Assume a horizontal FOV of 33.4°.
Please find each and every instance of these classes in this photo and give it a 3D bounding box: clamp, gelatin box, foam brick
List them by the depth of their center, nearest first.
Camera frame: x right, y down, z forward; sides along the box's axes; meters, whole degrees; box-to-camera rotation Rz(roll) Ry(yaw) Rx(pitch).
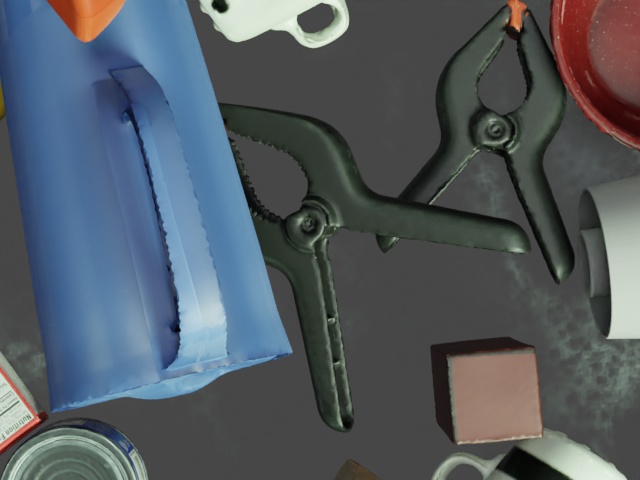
[{"bbox_3d":[0.096,0.087,0.627,0.053,0.078,0.051,-5,89,0],"label":"foam brick"},{"bbox_3d":[-0.004,0.001,0.639,0.210,0.036,0.165,39,102,12],"label":"clamp"},{"bbox_3d":[-0.220,0.096,0.645,0.073,0.030,0.089,-38,89,-4],"label":"gelatin box"},{"bbox_3d":[0.115,-0.056,0.651,0.120,0.039,0.171,19,91,0],"label":"clamp"}]

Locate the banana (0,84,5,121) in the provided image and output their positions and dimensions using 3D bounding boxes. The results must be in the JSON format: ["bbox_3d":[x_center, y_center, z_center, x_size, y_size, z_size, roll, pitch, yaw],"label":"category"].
[{"bbox_3d":[-0.223,-0.031,0.630,0.037,0.069,0.198,30,88,43],"label":"banana"}]

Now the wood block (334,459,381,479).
[{"bbox_3d":[0.078,0.227,0.615,0.206,0.091,0.090,35,87,1],"label":"wood block"}]

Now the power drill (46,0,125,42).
[{"bbox_3d":[-0.060,-0.174,0.543,0.187,0.057,0.184,-32,67,-23],"label":"power drill"}]

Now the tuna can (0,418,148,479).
[{"bbox_3d":[-0.148,0.152,0.642,0.086,0.034,0.086,0,88,-1],"label":"tuna can"}]

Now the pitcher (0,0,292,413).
[{"bbox_3d":[-0.103,-0.034,0.584,0.149,0.144,0.243,-17,83,26],"label":"pitcher"}]

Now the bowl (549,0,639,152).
[{"bbox_3d":[0.214,-0.125,0.648,0.162,0.055,0.162,0,88,-1],"label":"bowl"}]
